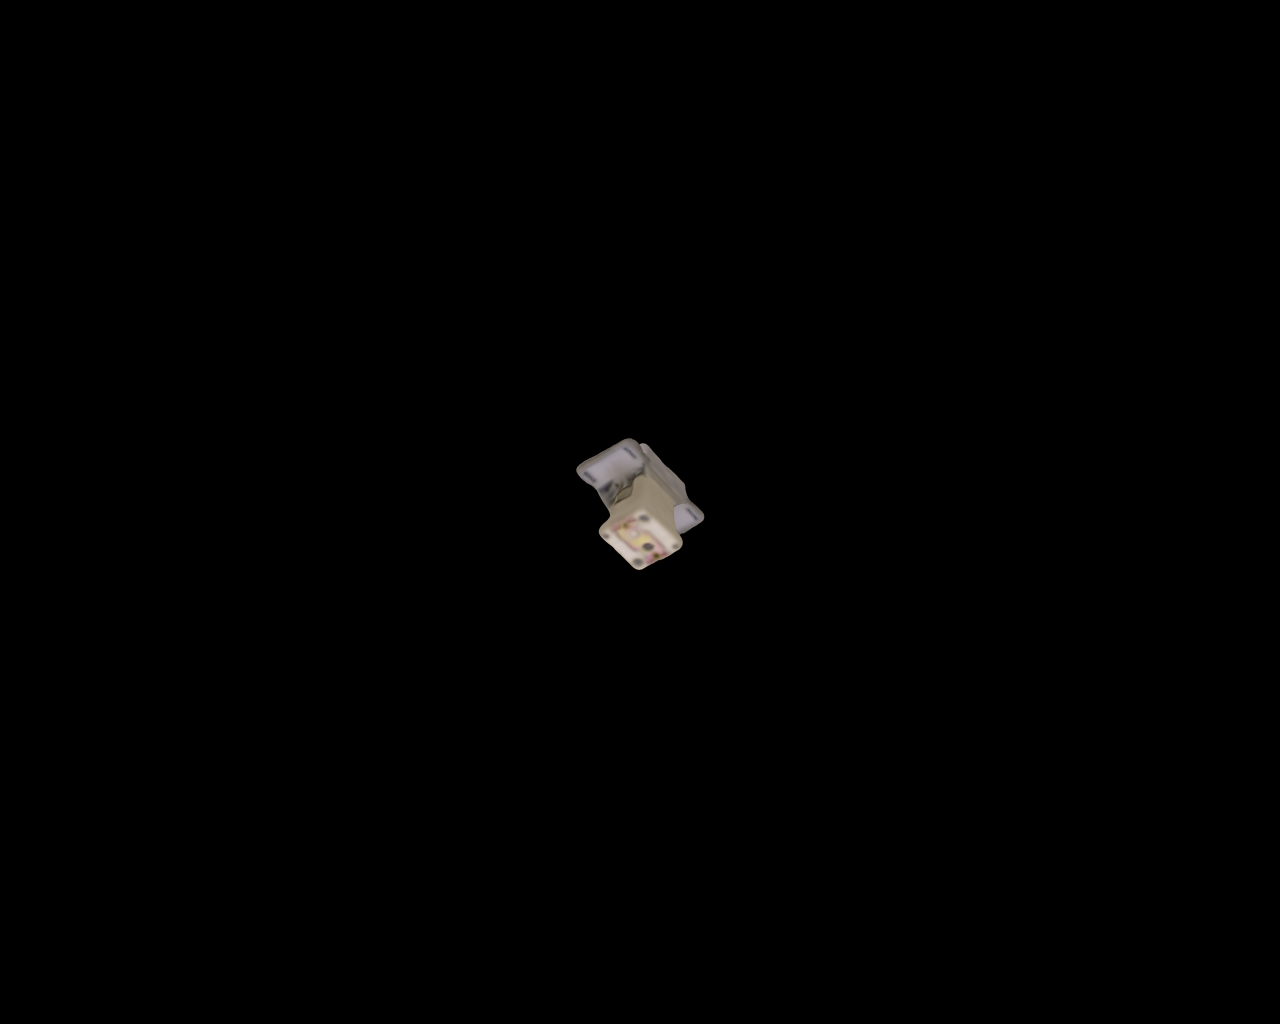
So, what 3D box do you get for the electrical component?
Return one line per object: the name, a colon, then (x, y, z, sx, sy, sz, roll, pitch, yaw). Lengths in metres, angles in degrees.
electrical component: (0.001, -0.003, 0.650, 0.042, 0.064, 0.081, -30, -54, 24)
